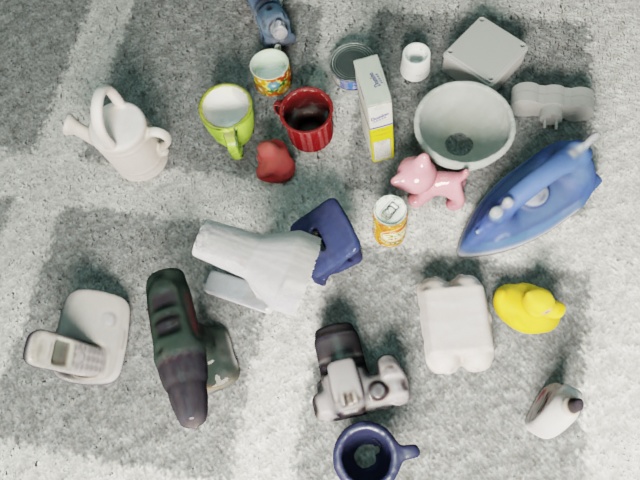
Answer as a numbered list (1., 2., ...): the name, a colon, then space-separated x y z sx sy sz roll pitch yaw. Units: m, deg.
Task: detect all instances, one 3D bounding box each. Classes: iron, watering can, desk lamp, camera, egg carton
1. iron: 0.324 -0.069 0.891 0.258 0.141 0.118 -36 71 -8
2. watering can: -0.344 -0.182 0.968 0.173 0.194 0.101 -16 69 0
3. desk lamp: -0.094 0.042 0.852 0.203 0.214 0.118 15 72 11
4. camera: 0.051 0.188 0.846 0.143 0.101 0.137 -14 69 0
5. egg carton: 0.206 0.127 0.870 0.107 0.069 0.150 -6 70 3

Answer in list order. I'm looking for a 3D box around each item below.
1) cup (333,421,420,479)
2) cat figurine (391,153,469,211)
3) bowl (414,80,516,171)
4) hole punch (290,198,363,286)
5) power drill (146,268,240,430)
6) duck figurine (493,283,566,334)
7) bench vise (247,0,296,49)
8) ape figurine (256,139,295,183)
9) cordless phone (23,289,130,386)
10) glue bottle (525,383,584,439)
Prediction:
1. cup: 0.079 0.302 0.805 0.117 0.095 0.091 -9 69 2
2. cat figurine: 0.179 -0.101 0.929 0.127 0.118 0.067 2 70 6
3. bowl: 0.241 -0.182 0.976 0.167 0.075 0.167 -2 70 5
4. hole punch: 0.008 0.003 0.922 0.101 0.091 0.108 -26 70 -4
5. power drill: -0.180 0.161 0.820 0.075 0.208 0.229 -22 69 -2
6. duck figurine: 0.317 0.096 0.862 0.104 0.086 0.077 21 73 13
7. bench vise: -0.101 -0.470 1.035 0.121 0.220 0.207 -40 71 -9
8. ape figurine: -0.082 -0.141 0.983 0.076 0.092 0.078 39 78 17
9. cordless phone: -0.366 0.138 0.859 0.094 0.185 0.147 -2 70 5
10. glue bottle: 0.322 0.225 0.768 0.037 0.173 0.078 27 75 15
